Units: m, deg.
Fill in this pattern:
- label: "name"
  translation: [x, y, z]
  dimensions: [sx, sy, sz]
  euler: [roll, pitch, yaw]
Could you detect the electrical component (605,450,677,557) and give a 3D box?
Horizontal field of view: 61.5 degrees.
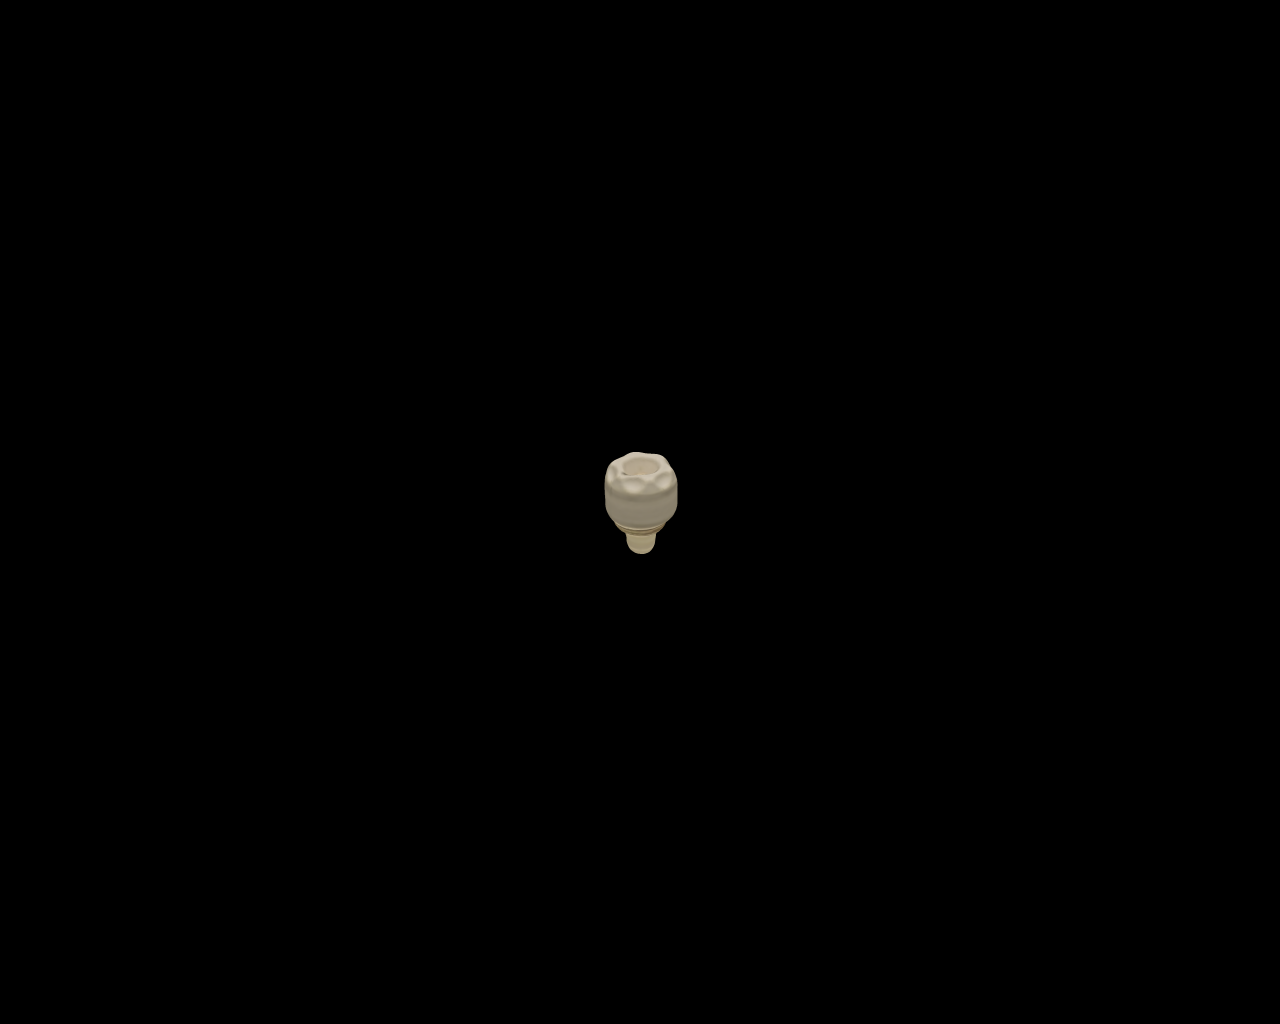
- label: "electrical component"
  translation: [0.001, -0.003, 0.650]
  dimensions: [0.043, 0.062, 0.043]
  euler: [0, 32, 0]
